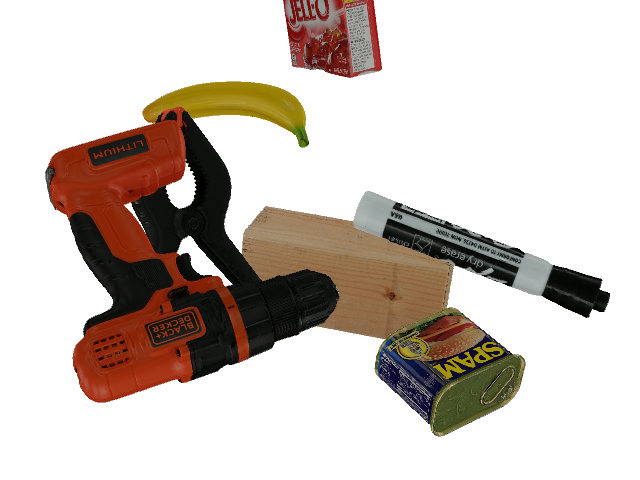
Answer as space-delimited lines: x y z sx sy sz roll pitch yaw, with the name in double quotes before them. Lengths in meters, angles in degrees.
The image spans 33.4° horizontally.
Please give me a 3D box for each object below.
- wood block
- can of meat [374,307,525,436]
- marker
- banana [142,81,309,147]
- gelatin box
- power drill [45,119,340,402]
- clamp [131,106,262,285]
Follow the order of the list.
"wood block" 0.028 0.036 1.091 0.206 0.091 0.090 10 22 10
"can of meat" 0.110 0.110 0.921 0.101 0.057 0.084 -19 41 -31
"marker" 0.074 0.007 0.492 0.121 0.020 0.020 21 4 11
"banana" -0.097 -0.147 1.169 0.198 0.037 0.069 9 45 18
"gelatin box" 0.005 -0.157 0.754 0.030 0.073 0.089 -18 22 -25
"power drill" -0.100 0.006 0.744 0.184 0.188 0.057 -17 -29 -18
"clamp" -0.110 -0.011 0.940 0.164 0.210 0.036 -1 1 -33
